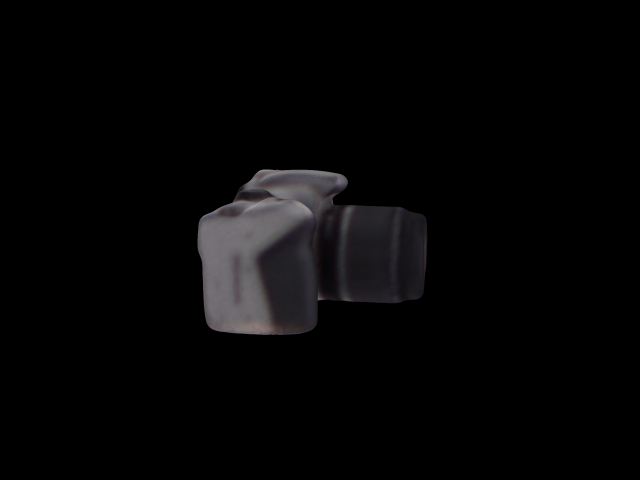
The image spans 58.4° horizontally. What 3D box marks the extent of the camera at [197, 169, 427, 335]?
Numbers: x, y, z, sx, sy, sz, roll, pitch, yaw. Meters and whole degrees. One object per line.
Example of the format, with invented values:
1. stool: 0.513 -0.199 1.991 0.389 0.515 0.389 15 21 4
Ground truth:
1. camera: 0.004 0.001 0.400 0.136 0.101 0.143 2 7 14
